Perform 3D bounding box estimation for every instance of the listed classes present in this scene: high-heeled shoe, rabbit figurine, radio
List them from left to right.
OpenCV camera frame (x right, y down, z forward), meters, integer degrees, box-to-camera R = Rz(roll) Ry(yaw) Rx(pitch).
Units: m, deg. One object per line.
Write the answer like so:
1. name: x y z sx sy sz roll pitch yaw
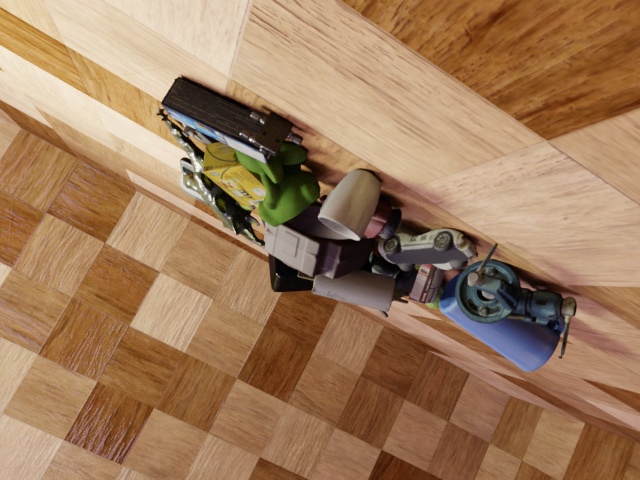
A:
1. rabbit figurine: -0.088 -0.121 0.995 0.170 0.121 0.159 46 161 -15
2. radio: -0.005 0.045 1.255 0.230 0.131 0.073 -1 147 -18
3. high-heeled shoe: 0.146 0.087 1.274 0.145 0.086 0.248 53 147 22

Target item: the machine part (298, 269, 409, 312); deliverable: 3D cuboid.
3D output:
1. machine part: 0.072 0.098 1.149 0.243 0.079 0.079 14 170 0

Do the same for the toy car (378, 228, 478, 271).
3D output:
1. toy car: 0.200 0.017 1.015 0.202 0.056 0.073 -6 142 44

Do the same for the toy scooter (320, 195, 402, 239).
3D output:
1. toy scooter: 0.070 -0.053 1.021 0.135 0.075 0.184 27 175 -10

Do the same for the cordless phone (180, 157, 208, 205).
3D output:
1. cordless phone: -0.305 -0.164 1.435 0.147 0.088 0.184 28 165 -1

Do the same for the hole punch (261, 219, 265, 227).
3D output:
1. hole punch: -0.107 -0.052 1.464 0.115 0.092 0.142 40 168 -36

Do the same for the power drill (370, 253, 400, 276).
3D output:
1. power drill: 0.142 0.066 1.419 0.232 0.086 0.207 17 161 41

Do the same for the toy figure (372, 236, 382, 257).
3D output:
1. toy figure: 0.152 0.014 1.183 0.155 0.057 0.064 17 -173 35

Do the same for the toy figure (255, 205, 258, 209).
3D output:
1. toy figure: -0.073 -0.077 1.261 0.180 0.082 0.089 33 173 -20

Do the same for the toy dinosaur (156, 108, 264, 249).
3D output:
1. toy dinosaur: -0.246 -0.128 1.290 0.470 0.105 0.199 51 169 -31

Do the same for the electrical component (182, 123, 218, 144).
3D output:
1. electrical component: -0.248 -0.216 1.116 0.078 0.045 0.102 20 168 28

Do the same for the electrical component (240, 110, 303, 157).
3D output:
1. electrical component: -0.076 -0.167 0.860 0.094 0.063 0.021 28 170 -8

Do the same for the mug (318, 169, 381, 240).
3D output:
1. mug: 0.052 -0.065 0.916 0.080 0.107 0.110 35 172 -30

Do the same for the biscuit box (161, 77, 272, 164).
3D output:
1. biscuit box: -0.166 -0.204 0.913 0.203 0.063 0.059 27 170 7

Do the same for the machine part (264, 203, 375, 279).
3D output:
1. machine part: -0.002 -0.003 1.135 0.201 0.087 0.201 27 -152 29

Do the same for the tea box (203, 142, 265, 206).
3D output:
1. tea box: -0.158 -0.138 1.124 0.098 0.068 0.169 -5 156 19

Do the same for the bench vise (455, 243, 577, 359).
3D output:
1. bench vise: 0.335 0.100 0.968 0.224 0.129 0.240 21 175 37
